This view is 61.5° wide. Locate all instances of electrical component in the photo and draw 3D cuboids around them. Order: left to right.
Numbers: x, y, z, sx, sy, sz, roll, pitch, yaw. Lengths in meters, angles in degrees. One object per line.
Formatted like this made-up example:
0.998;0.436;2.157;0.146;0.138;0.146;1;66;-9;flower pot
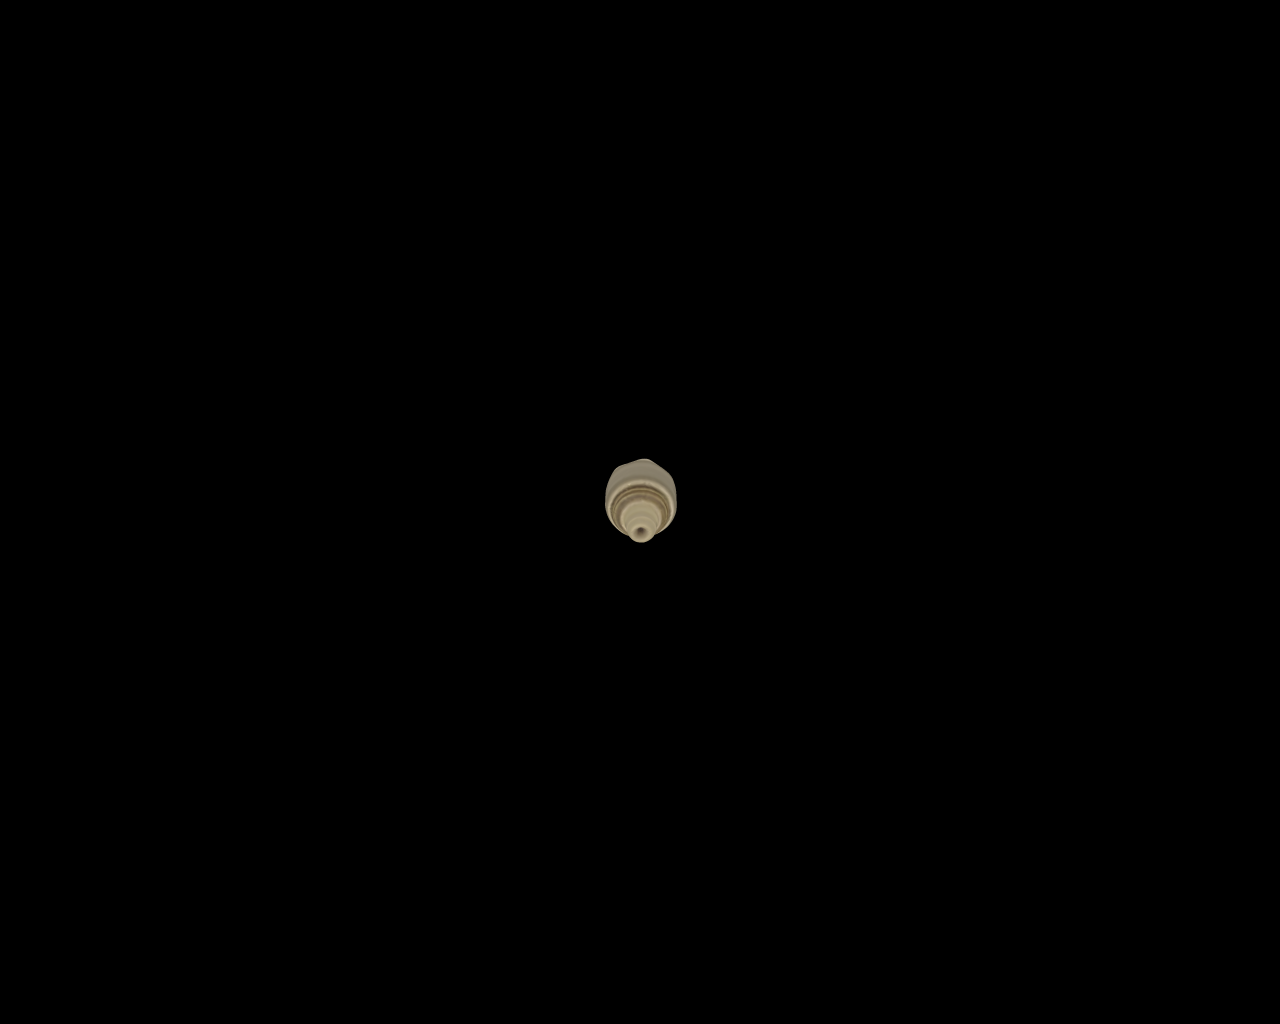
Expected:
0.001;-0.003;0.650;0.043;0.043;0.062;0;30;0;electrical component
